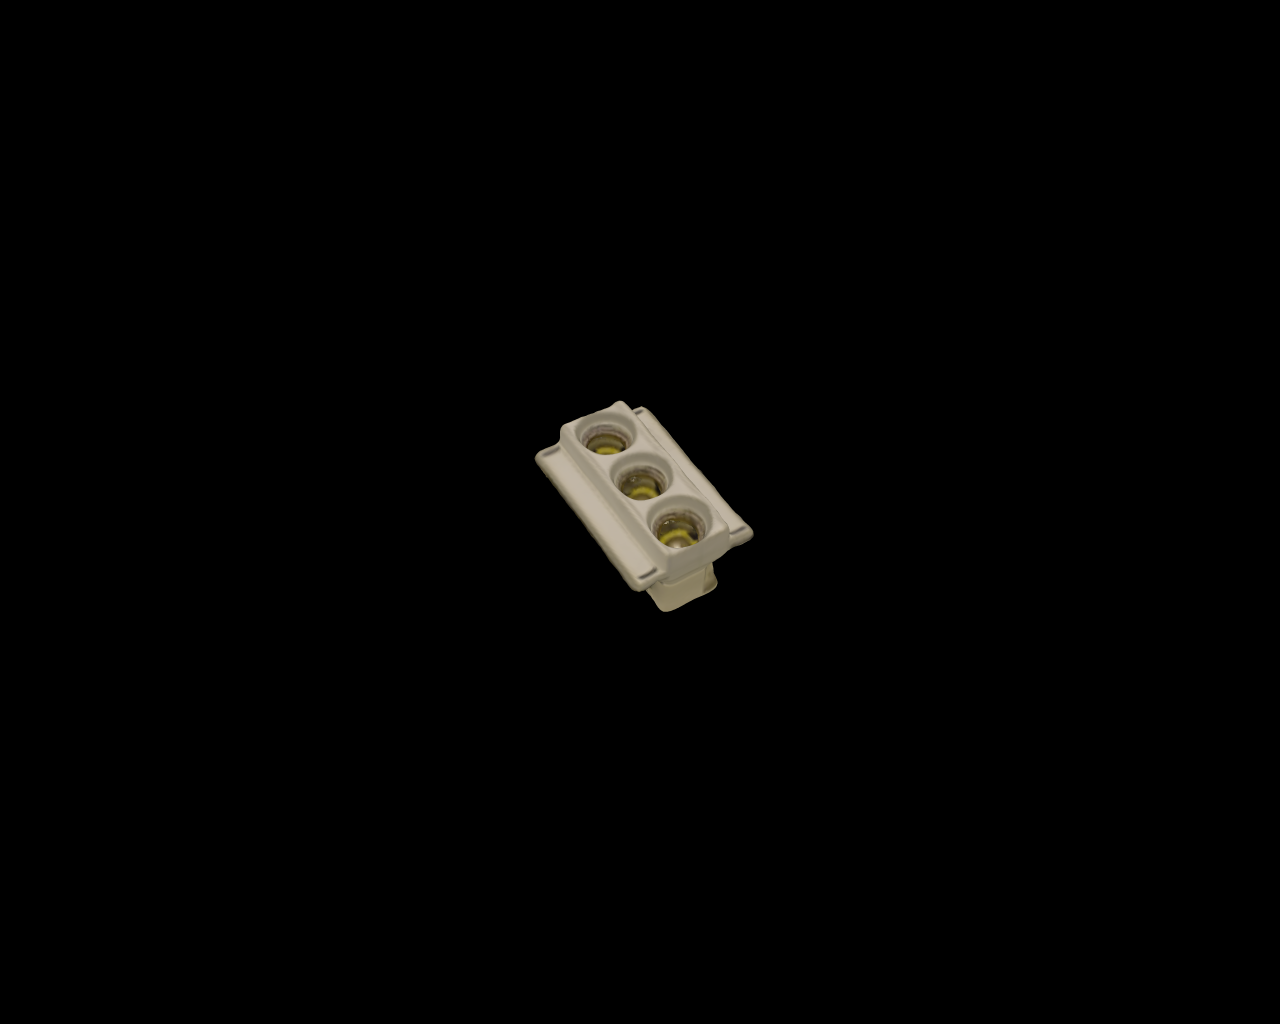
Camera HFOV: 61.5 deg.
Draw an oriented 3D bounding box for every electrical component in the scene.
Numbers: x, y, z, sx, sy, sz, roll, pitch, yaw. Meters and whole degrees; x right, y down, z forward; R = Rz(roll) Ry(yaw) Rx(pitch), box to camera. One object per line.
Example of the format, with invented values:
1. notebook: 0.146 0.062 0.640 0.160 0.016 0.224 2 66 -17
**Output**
1. electrical component: 0.001 -0.003 0.650 0.079 0.121 0.063 -25 -36 -20
